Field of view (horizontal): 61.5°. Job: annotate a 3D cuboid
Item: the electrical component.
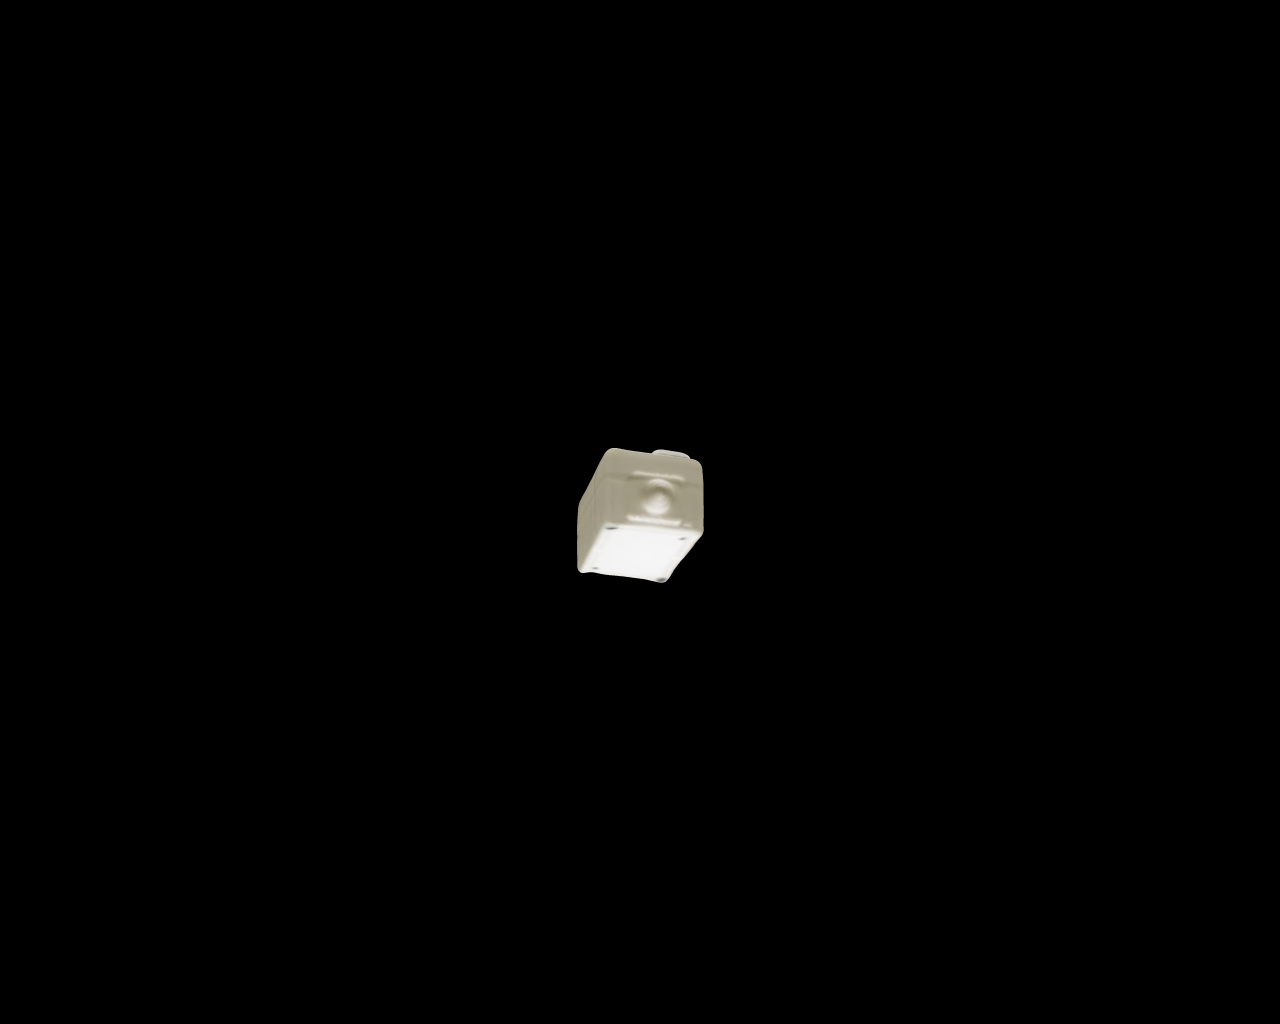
[{"bbox_3d":[0.001,-0.003,0.650,0.062,0.061,0.096,7,-27,-14],"label":"electrical component"}]
